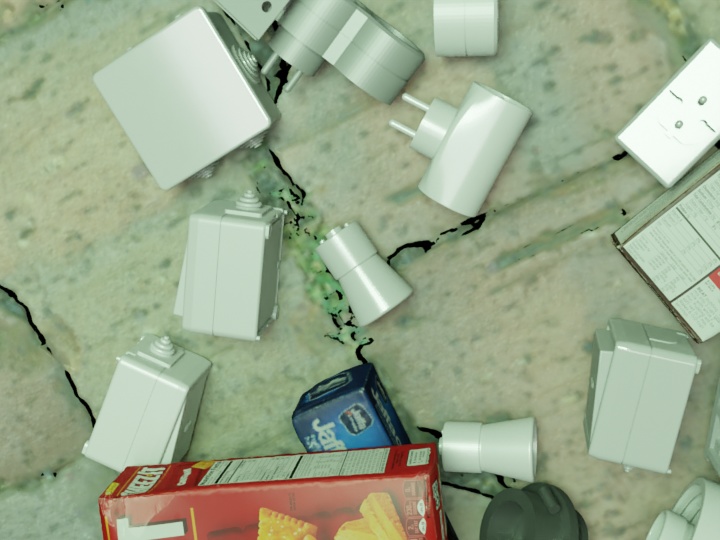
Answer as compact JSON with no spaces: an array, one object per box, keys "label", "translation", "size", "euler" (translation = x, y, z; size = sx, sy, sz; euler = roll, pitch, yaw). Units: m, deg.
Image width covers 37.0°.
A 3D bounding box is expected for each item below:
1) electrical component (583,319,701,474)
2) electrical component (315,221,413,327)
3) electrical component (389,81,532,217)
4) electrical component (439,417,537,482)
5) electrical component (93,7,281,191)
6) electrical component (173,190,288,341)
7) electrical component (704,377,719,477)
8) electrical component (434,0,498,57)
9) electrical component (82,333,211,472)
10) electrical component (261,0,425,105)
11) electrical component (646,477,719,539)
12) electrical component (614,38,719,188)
[{"label":"electrical component","translation":[0.178,0.087,0.708],"size":[0.061,0.061,0.096],"euler":[12,104,6]},{"label":"electrical component","translation":[0.000,0.000,0.726],"size":[0.044,0.044,0.065],"euler":[-35,91,14]},{"label":"electrical component","translation":[0.058,-0.086,0.695],"size":[0.079,0.043,0.077],"euler":[28,105,1]},{"label":"electrical component","translation":[0.088,0.122,0.741],"size":[0.065,0.044,0.044],"euler":[0,103,13]},{"label":"electrical component","translation":[-0.111,-0.114,0.711],"size":[0.100,0.048,0.099],"euler":[-30,97,14]},{"label":"electrical component","translation":[-0.087,-0.008,0.725],"size":[0.061,0.061,0.096],"euler":[8,104,6]},{"label":"electrical component","translation":[0.279,0.070,0.665],"size":[0.089,0.061,0.150],"euler":[0,115,-5]},{"label":"electrical component","translation":[0.048,-0.202,0.665],"size":[0.074,0.052,0.138],"euler":[1,104,8]},{"label":"electrical component","translation":[-0.143,0.092,0.757],"size":[0.061,0.061,0.096],"euler":[24,105,3]},{"label":"electrical component","translation":[-0.034,-0.149,0.690],"size":[0.138,0.052,0.073],"euler":[38,105,-1]},{"label":"electrical component","translation":[0.220,0.188,0.705],"size":[0.060,0.108,0.108],"euler":[25,105,8]},{"label":"electrical component","translation":[0.200,-0.095,0.652],"size":[0.047,0.076,0.083],"euler":[45,105,7]}]
